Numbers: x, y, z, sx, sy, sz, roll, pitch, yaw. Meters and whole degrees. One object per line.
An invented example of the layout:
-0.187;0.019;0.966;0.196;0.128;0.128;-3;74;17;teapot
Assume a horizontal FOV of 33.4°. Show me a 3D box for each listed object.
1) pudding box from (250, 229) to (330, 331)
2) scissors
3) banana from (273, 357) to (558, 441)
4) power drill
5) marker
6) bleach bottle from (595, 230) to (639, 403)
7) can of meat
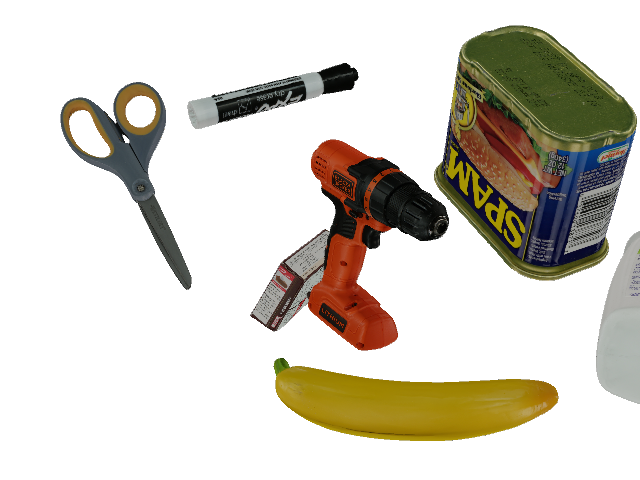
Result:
-0.025;0.046;1.248;0.039;0.090;0.113;36;33;9;pudding box
-0.136;-0.057;0.879;0.096;0.202;0.016;-40;-20;-15;scissors
0.050;0.101;0.691;0.198;0.037;0.069;5;32;19;banana
0.051;0.011;1.055;0.057;0.188;0.185;-11;31;-33;power drill
-0.030;-0.098;0.719;0.121;0.020;0.020;-17;6;-19;marker
0.256;0.037;0.744;0.103;0.068;0.250;9;20;19;bleach bottle
0.104;-0.045;0.529;0.057;0.084;0.102;-17;46;-21;can of meat
